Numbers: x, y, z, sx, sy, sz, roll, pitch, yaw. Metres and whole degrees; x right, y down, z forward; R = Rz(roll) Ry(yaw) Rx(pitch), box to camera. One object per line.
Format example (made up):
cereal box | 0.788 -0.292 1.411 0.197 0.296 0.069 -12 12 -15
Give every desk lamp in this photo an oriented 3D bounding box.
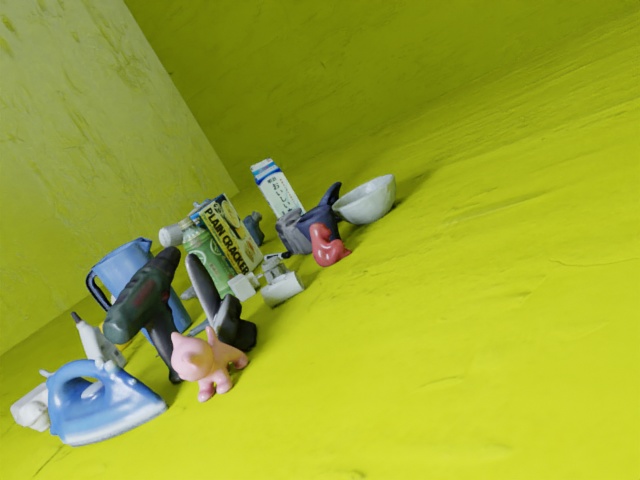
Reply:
desk lamp | -0.354 0.029 1.651 0.117 0.214 0.204 -18 17 42

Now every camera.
camera | -0.032 -0.038 1.440 0.137 0.101 0.143 -35 13 -19

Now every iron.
iron | -0.381 0.258 0.986 0.257 0.141 0.119 -22 15 32

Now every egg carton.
egg carton | -0.609 0.365 1.252 0.150 0.069 0.107 -15 19 49

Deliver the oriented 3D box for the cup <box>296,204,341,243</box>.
cup | 0.004 -0.022 1.307 0.091 0.095 0.117 -30 13 -1

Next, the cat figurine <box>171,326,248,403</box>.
cat figurine | -0.181 0.181 0.886 0.067 0.118 0.128 -25 14 21

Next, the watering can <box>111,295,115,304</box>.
watering can | -0.508 0.138 1.620 0.100 0.194 0.173 -25 14 21

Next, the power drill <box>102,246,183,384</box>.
power drill | -0.282 0.143 1.052 0.075 0.208 0.230 -23 15 30

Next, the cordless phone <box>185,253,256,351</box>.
cordless phone | -0.196 0.117 1.012 0.094 0.185 0.147 -31 13 -4

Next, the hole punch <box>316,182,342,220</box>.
hole punch | 0.023 -0.095 1.558 0.101 0.091 0.109 -22 15 32

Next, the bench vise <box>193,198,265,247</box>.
bench vise | -0.288 -0.054 1.811 0.207 0.220 0.121 -31 13 -1

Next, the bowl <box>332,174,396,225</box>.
bowl | 0.114 -0.083 1.344 0.167 0.075 0.167 -29 13 7

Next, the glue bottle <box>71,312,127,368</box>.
glue bottle | -0.512 0.234 1.303 0.037 0.173 0.078 -27 13 14

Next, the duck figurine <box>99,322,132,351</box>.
duck figurine | -0.553 0.255 1.516 0.077 0.086 0.104 -29 13 6

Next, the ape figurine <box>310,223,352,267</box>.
ape figurine | 0.011 0.004 1.196 0.076 0.092 0.077 -30 13 0
